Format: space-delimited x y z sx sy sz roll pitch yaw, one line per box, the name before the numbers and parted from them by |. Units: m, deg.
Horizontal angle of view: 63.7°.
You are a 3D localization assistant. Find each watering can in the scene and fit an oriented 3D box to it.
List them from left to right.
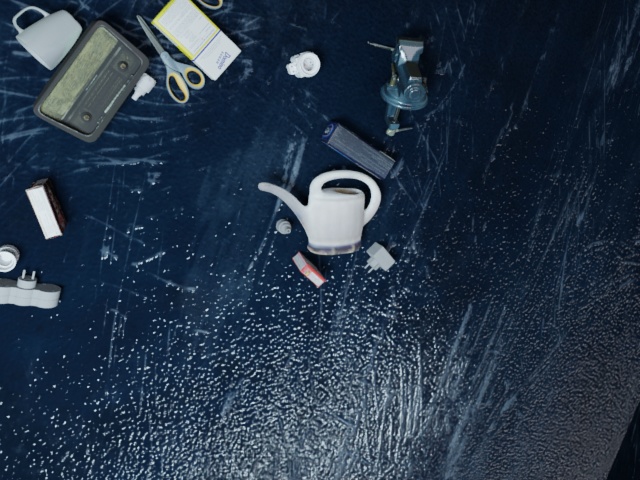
watering can | 0.004 -0.066 1.317 0.349 0.105 0.221 -6 108 -26
